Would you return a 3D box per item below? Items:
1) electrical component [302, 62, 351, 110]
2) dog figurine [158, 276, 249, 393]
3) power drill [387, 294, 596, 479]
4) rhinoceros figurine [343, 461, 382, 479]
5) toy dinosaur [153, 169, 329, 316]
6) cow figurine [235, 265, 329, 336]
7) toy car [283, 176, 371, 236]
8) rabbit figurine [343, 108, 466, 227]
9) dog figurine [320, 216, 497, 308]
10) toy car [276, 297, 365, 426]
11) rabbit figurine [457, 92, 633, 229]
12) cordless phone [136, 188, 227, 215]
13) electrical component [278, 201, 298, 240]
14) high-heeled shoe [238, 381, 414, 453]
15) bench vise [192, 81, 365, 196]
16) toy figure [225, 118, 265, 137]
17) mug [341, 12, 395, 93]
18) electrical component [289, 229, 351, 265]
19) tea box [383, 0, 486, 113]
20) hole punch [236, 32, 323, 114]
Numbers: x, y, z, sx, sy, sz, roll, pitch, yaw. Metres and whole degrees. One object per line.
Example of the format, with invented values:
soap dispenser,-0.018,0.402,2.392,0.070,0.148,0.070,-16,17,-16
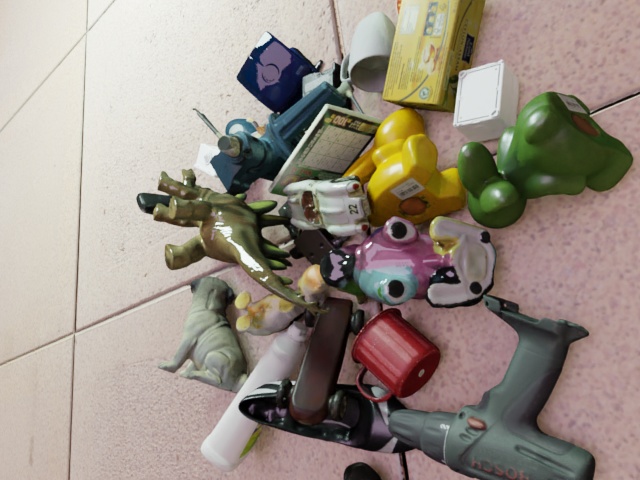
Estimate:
electrical component,-0.003,-0.245,0.921,0.119,0.047,0.075,-8,75,40
dog figurine,-0.176,0.163,0.961,0.172,0.121,0.190,15,71,12
power drill,0.195,0.169,0.605,0.232,0.086,0.207,16,86,38
rhinoceros figurine,0.094,0.365,0.672,0.191,0.073,0.112,35,94,44
toy dinosaur,-0.141,-0.015,0.838,0.472,0.198,0.105,51,134,51
cow figurine,-0.046,0.101,0.857,0.167,0.098,0.068,-25,57,16
toy car,0.007,-0.049,0.755,0.202,0.056,0.073,12,118,62
rabbit figurine,0.115,-0.104,0.752,0.162,0.122,0.173,-36,43,43
dog figurine,0.105,0.039,0.721,0.219,0.191,0.108,148,124,-74
toy car,0.006,0.163,0.749,0.089,0.053,0.202,5,43,14
rabbit figurine,0.231,-0.068,0.606,0.121,0.159,0.170,57,134,24
cordless phone,-0.236,-0.037,0.990,0.088,0.184,0.147,-53,50,31
electrical component,-0.045,-0.050,0.929,0.063,0.021,0.094,-43,55,28
high-heeled shoe,0.010,0.237,0.724,0.249,0.145,0.086,-2,80,44
bench vise,-0.052,-0.168,0.840,0.240,0.223,0.129,-38,61,19
toy figure,-0.122,-0.187,1.013,0.155,0.058,0.064,32,140,41
mug,0.080,-0.291,0.839,0.110,0.080,0.107,-21,55,45
electrical component,-0.002,-0.001,0.865,0.078,0.045,0.102,43,115,9
tea box,0.157,-0.267,0.743,0.098,0.068,0.169,21,105,42
hole punch,-0.077,-0.298,0.976,0.142,0.092,0.116,-50,55,18
